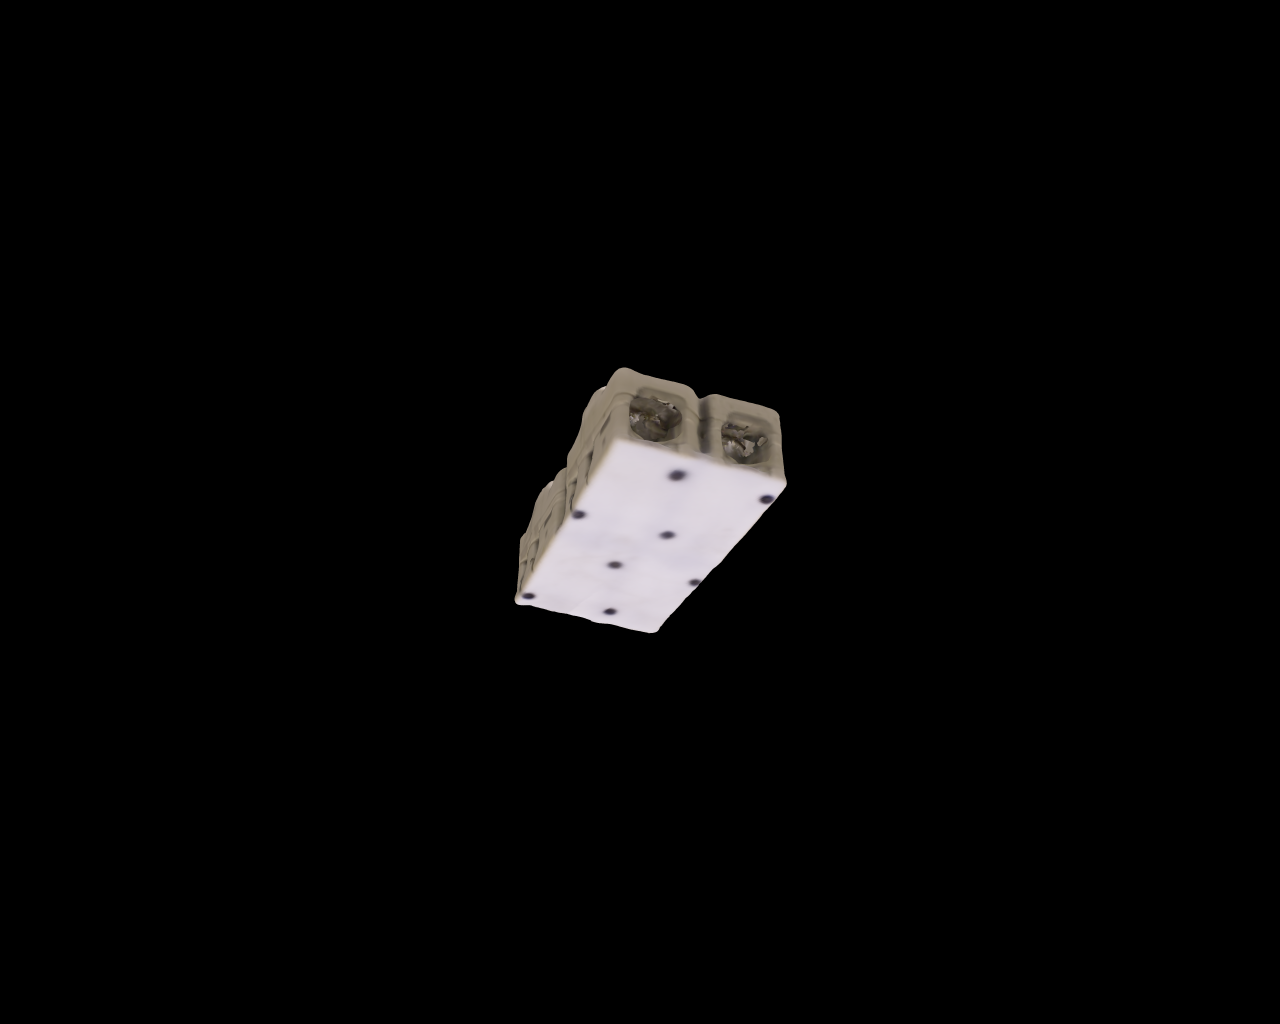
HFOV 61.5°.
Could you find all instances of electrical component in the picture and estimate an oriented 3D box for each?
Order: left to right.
[{"bbox_3d":[0.001,-0.003,0.650,0.105,0.060,0.186,13,-38,-18],"label":"electrical component"}]
